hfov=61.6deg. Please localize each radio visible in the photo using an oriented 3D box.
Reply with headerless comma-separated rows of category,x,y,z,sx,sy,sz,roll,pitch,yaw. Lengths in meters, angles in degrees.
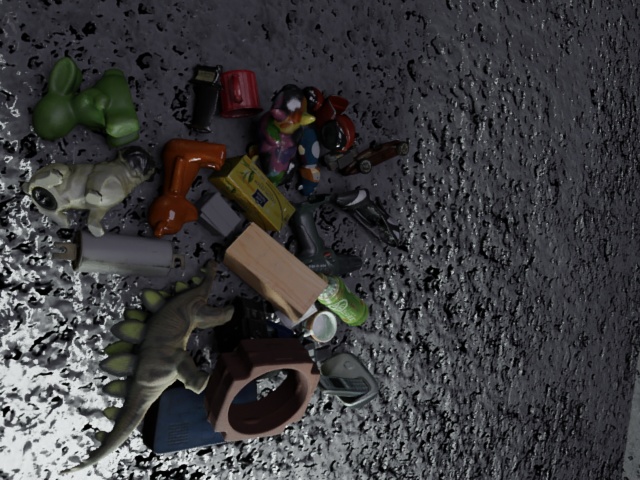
radio,-0.243,0.354,1.117,0.229,0.073,0.131,4,89,-38

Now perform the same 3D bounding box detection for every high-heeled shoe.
high-heeled shoe,0.119,-0.046,1.335,0.248,0.086,0.145,-3,75,-53

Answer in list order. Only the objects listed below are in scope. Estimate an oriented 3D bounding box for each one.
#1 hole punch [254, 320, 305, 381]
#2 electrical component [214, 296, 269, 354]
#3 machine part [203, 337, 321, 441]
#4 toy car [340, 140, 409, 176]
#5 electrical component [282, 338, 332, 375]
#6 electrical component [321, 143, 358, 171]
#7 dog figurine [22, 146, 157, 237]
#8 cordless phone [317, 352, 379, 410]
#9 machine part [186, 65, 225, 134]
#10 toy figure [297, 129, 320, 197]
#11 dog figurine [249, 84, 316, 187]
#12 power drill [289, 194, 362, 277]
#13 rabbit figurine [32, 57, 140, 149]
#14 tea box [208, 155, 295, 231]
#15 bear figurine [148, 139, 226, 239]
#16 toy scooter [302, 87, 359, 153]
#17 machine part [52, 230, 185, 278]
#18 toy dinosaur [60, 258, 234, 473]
hole punch,-0.117,0.239,1.185,0.142,0.092,0.115,-57,152,9
electrical component,-0.167,0.187,1.126,0.058,0.134,0.115,25,121,-37
machine part,-0.116,0.291,1.064,0.201,0.087,0.201,5,116,-35
toy car,0.135,-0.208,1.354,0.202,0.089,0.053,-26,109,-31
electrical component,-0.034,0.273,1.277,0.119,0.048,0.074,-15,101,-35
electrical component,0.047,-0.203,1.293,0.102,0.078,0.045,-31,124,-28
dog figurine,-0.412,-0.117,0.978,0.172,0.121,0.191,26,41,-6
cordless phone,0.036,0.325,1.263,0.184,0.147,0.088,23,107,-44
machine part,-0.237,-0.288,1.098,0.039,0.084,0.138,-1,103,-61
toy figure,-0.028,-0.179,1.255,0.064,0.058,0.154,-10,98,-34
dog figurine,-0.079,-0.212,1.113,0.108,0.219,0.191,10,85,-14
power drill,-0.003,-0.004,1.277,0.232,0.086,0.207,-15,108,-32
rabbit figurine,-0.418,-0.235,0.941,0.170,0.121,0.159,-16,98,-19
tea box,-0.145,-0.097,1.151,0.169,0.098,0.068,46,66,-27
bear figurine,-0.260,-0.094,1.045,0.132,0.120,0.195,7,85,-15
toy scooter,0.037,-0.288,1.273,0.135,0.075,0.184,-16,70,-49
machine part,-0.369,0.027,1.008,0.243,0.079,0.079,7,88,-35
toy dinosaur,-0.302,0.218,1.012,0.198,0.105,0.471,25,55,-11
